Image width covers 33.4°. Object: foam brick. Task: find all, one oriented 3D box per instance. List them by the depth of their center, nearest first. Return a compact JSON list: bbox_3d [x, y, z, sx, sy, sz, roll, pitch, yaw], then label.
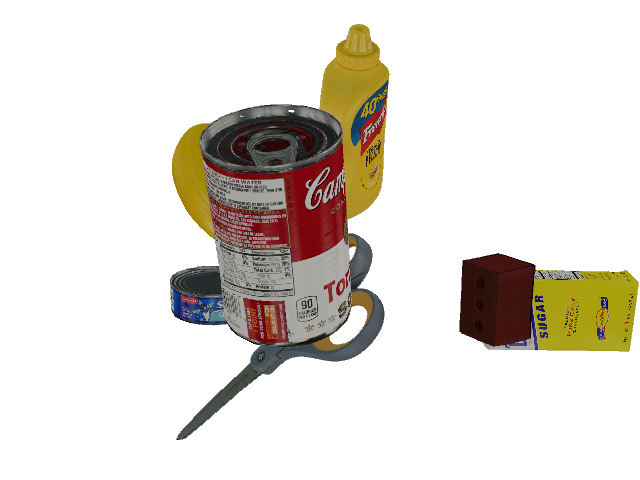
[{"bbox_3d":[0.173,0.058,1.046,0.051,0.078,0.053,-11,19,-34],"label":"foam brick"}]

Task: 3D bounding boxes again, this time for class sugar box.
[{"bbox_3d":[0.284,0.084,1.277,0.176,0.093,0.048,0,18,-5],"label":"sugar box"}]

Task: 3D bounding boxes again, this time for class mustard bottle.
[{"bbox_3d":[0.032,-0.120,1.037,0.058,0.192,0.096,21,42,22],"label":"mustard bottle"}]

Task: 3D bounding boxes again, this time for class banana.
[{"bbox_3d":[-0.089,-0.054,0.883,0.069,0.037,0.198,5,32,-7],"label":"banana"}]

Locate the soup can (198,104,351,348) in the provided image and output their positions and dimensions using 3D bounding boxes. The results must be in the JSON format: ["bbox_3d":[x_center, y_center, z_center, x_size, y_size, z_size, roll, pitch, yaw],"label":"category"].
[{"bbox_3d":[-0.020,-0.007,0.525,0.068,0.102,0.068,-3,31,2],"label":"soup can"}]

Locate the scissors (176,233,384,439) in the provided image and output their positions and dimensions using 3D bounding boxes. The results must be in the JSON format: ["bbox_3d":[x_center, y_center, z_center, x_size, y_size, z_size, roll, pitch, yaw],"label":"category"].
[{"bbox_3d":[-0.025,0.085,0.721,0.016,0.202,0.096,29,12,-37],"label":"scissors"}]

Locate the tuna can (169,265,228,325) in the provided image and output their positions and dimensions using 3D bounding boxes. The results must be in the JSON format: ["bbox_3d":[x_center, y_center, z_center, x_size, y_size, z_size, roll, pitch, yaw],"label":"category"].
[{"bbox_3d":[-0.110,0.055,1.082,0.086,0.034,0.086,2,18,-1],"label":"tuna can"}]
